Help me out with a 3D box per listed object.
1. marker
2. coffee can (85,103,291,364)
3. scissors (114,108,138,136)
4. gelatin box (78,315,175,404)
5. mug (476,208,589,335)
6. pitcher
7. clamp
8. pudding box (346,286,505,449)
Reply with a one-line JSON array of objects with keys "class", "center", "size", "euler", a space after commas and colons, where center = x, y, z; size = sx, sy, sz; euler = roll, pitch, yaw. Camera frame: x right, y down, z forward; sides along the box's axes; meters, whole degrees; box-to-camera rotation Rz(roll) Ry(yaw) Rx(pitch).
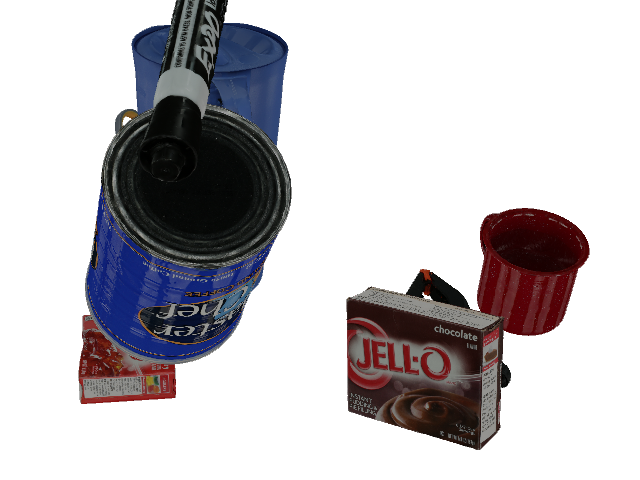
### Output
[{"class": "marker", "center": [-0.045, -0.063, 0.365], "size": [0.020, 0.020, 0.121], "euler": [0, 44, 3]}, {"class": "coffee can", "center": [-0.082, 0.000, 0.626], "size": [0.102, 0.103, 0.140], "euler": [0, -27, -16]}, {"class": "scissors", "center": [-0.158, -0.059, 1.174], "size": [0.016, 0.201, 0.096], "euler": [-14, 18, 47]}, {"class": "gelatin box", "center": [-0.153, 0.090, 0.846], "size": [0.073, 0.030, 0.089], "euler": [-2, 29, -8]}, {"class": "mug", "center": [0.180, 0.024, 0.963], "size": [0.093, 0.081, 0.117], "euler": [-18, 44, -24]}, {"class": "pitcher", "center": [-0.098, -0.063, 0.955], "size": [0.145, 0.243, 0.149], "euler": [16, 31, 21]}, {"class": "clamp", "center": [0.141, 0.101, 1.167], "size": [0.120, 0.171, 0.039], "euler": [6, -44, -5]}, {"class": "pudding box", "center": [0.073, 0.088, 0.757], "size": [0.114, 0.090, 0.039], "euler": [10, 22, 32]}]
